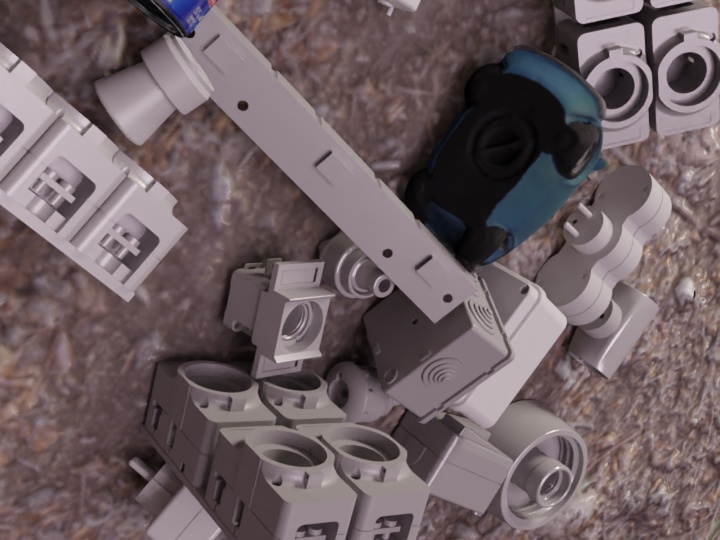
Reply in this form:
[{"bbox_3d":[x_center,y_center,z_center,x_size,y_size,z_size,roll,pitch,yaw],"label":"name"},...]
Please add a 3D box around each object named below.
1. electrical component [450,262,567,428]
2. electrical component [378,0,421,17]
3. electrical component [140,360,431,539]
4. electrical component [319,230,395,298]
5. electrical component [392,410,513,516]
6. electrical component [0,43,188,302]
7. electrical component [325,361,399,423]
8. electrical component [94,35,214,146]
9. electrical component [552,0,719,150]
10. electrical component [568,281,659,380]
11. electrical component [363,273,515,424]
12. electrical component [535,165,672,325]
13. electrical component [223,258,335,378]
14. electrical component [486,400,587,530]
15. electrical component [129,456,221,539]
[{"bbox_3d":[0.094,0.054,0.835,0.113,0.078,0.057,-53,133,-3],"label":"electrical component"},{"bbox_3d":[0.031,-0.204,0.697,0.040,0.040,0.078,20,98,-39],"label":"electrical component"},{"bbox_3d":[-0.052,0.117,0.691,0.105,0.186,0.060,3,109,-36],"label":"electrical component"},{"bbox_3d":[0.000,0.000,0.755,0.043,0.062,0.043,-15,119,-29],"label":"electrical component"},{"bbox_3d":[0.078,0.153,0.879,0.096,0.062,0.061,29,92,-40],"label":"electrical component"},{"bbox_3d":[-0.174,-0.061,0.588,0.061,0.089,0.150,-50,130,-6],"label":"electrical component"},{"bbox_3d":[0.006,0.094,0.815,0.062,0.048,0.048,7,107,-44],"label":"electrical component"},{"bbox_3d":[-0.119,-0.106,0.626,0.055,0.045,0.045,-33,128,3],"label":"electrical component"},{"bbox_3d":[0.200,-0.188,0.778,0.105,0.060,0.186,-13,116,-3],"label":"electrical component"},{"bbox_3d":[0.212,0.045,0.934,0.079,0.044,0.077,38,87,-40],"label":"electrical component"},{"bbox_3d":[0.054,0.048,0.782,0.100,0.099,0.048,-38,128,19],"label":"electrical component"},{"bbox_3d":[0.192,-0.028,0.882,0.074,0.052,0.138,37,88,-40],"label":"electrical component"},{"bbox_3d":[-0.057,0.028,0.726,0.042,0.064,0.081,-3,112,-46],"label":"electrical component"},{"bbox_3d":[0.150,0.175,0.941,0.108,0.060,0.108,-15,119,-29],"label":"electrical component"},{"bbox_3d":[-0.128,0.154,0.735,0.076,0.083,0.047,41,84,-1],"label":"electrical component"}]
